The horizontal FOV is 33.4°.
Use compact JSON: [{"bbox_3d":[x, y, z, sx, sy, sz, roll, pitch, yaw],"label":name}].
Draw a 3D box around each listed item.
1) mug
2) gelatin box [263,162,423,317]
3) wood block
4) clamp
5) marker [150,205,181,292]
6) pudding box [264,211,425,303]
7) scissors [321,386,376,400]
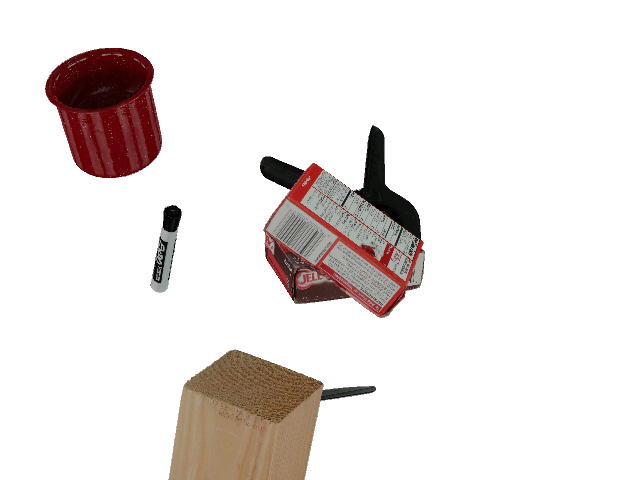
[{"bbox_3d":[-0.188,-0.117,0.944,0.093,0.081,0.117,-14,45,-8],"label":"mug"},{"bbox_3d":[0.016,-0.001,0.642,0.089,0.030,0.073,37,24,-3],"label":"gelatin box"},{"bbox_3d":[-0.072,0.211,0.901,0.090,0.206,0.090,18,22,19],"label":"wood block"},{"bbox_3d":[0.038,-0.041,1.190,0.164,0.210,0.036,-13,-36,-23],"label":"clamp"},{"bbox_3d":[-0.165,0.009,1.142,0.020,0.121,0.020,10,43,-9],"label":"marker"},{"bbox_3d":[0.018,0.012,0.887,0.113,0.039,0.090,-5,25,-18],"label":"pudding box"},{"bbox_3d":[-0.025,0.186,1.189,0.201,0.016,0.096,3,23,-12],"label":"scissors"}]
